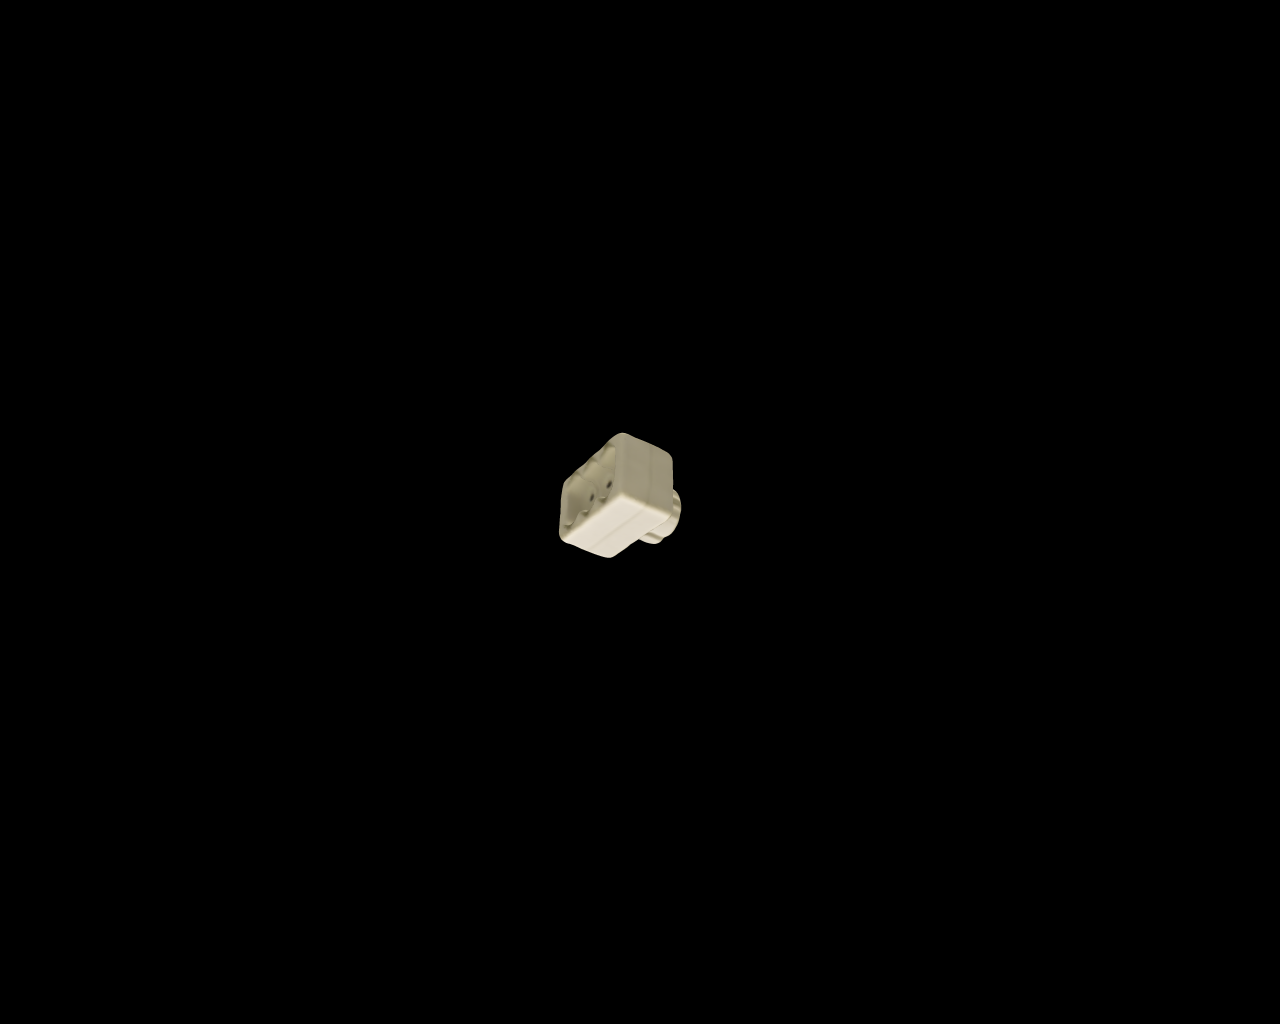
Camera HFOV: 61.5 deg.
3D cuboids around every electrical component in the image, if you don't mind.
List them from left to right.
[{"bbox_3d":[0.001,-0.003,0.650,0.077,0.047,0.065,22,-39,-30],"label":"electrical component"}]
